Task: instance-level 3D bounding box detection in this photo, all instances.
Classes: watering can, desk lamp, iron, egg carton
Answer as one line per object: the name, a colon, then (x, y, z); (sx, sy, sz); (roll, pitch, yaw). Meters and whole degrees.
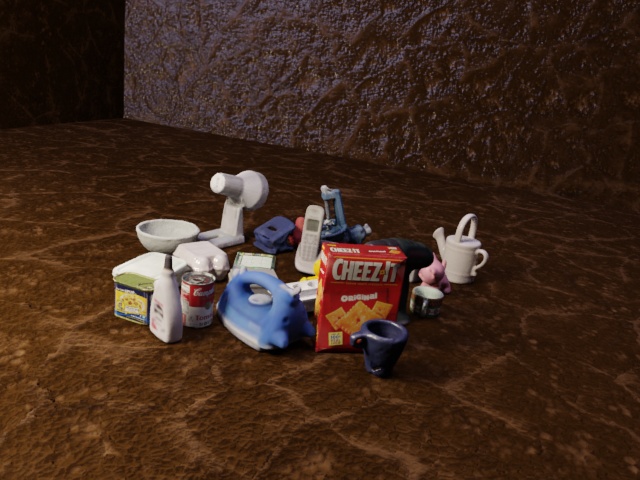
watering can: (0.400, 0.017, 1.635); (0.172, 0.194, 0.101); (14, 19, 20)
desk lamp: (-0.257, -0.099, 1.695); (0.117, 0.213, 0.204); (19, 21, 32)
iron: (-0.128, 0.124, 1.181); (0.257, 0.141, 0.119); (22, 23, 37)
egg carton: (-0.298, 0.053, 1.447); (0.107, 0.069, 0.149); (-8, 23, -39)

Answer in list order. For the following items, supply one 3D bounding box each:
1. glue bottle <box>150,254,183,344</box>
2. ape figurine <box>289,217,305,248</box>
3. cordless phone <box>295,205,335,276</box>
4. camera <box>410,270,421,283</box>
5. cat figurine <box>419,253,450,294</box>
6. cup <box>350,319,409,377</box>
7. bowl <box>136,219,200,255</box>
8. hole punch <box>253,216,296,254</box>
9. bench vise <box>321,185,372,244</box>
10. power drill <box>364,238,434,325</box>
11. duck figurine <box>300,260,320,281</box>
glue bottle: (-0.297, 0.109, 1.109); (0.077, 0.173, 0.037); (22, 23, 37)
ape figurine: (-0.058, -0.025, 1.747); (0.077, 0.092, 0.076); (13, 19, 16)
cordless phone: (0.014, 0.005, 1.530); (0.147, 0.185, 0.094); (9, 18, 6)
camera: (0.203, 0.052, 1.598); (0.137, 0.101, 0.142); (-4, 21, -31)
cat figurine: (0.301, 0.089, 1.499); (0.067, 0.118, 0.128); (19, 21, 32)
cup: (0.105, 0.211, 1.084); (0.118, 0.095, 0.091); (-2, 20, -27)
bowl: (-0.412, 0.001, 1.553); (0.167, 0.075, 0.167); (7, 18, -2)
hole punch: (-0.134, -0.016, 1.691); (0.101, 0.091, 0.108); (-9, 24, -40)
bench vise: (0.048, -0.053, 1.666); (0.208, 0.220, 0.121); (-8, 24, -40)
power drill: (0.166, 0.091, 1.290); (0.230, 0.208, 0.075); (-11, 25, -44)
duck figurine: (-0.002, 0.090, 1.426); (0.105, 0.086, 0.077); (-5, 22, -33)
